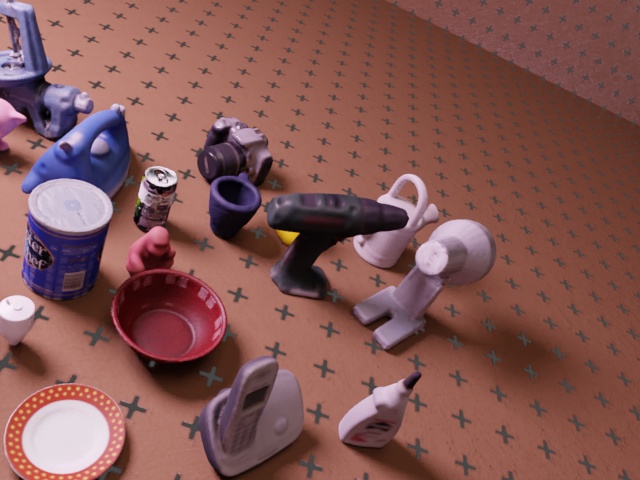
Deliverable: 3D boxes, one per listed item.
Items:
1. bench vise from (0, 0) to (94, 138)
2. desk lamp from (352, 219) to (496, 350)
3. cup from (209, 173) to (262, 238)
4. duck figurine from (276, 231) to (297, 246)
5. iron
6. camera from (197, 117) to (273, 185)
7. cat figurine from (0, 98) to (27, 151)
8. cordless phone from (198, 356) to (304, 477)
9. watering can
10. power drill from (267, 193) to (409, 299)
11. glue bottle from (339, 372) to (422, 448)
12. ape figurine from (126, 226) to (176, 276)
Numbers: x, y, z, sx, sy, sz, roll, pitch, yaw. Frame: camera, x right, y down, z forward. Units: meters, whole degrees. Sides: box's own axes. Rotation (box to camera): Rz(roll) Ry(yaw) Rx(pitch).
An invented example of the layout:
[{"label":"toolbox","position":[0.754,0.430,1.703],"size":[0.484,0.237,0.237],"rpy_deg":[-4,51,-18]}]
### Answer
[{"label":"bench vise","position":[-0.484,-0.302,0.982],"size":[0.208,0.219,0.121],"rpy_deg":[15,40,-18]},{"label":"desk lamp","position":[0.192,0.068,1.007],"size":[0.204,0.213,0.117],"rpy_deg":[-21,60,-45]},{"label":"cup","position":[-0.158,-0.060,1.021],"size":[0.092,0.095,0.118],"rpy_deg":[21,39,-10]},{"label":"duck figurine","position":[-0.038,-0.046,1.090],"size":[0.078,0.086,0.104],"rpy_deg":[15,40,-18]},{"label":"iron","position":[-0.375,-0.158,0.955],"size":[0.119,0.141,0.258],"rpy_deg":[25,38,-6]},{"label":"camera","position":[-0.180,-0.179,1.134],"size":[0.143,0.100,0.137],"rpy_deg":[45,40,18]},{"label":"cat figurine","position":[-0.538,-0.198,0.914],"size":[0.127,0.117,0.067],"rpy_deg":[33,38,4]},{"label":"cordless phone","position":[-0.067,0.200,0.716],"size":[0.148,0.185,0.094],"rpy_deg":[-18,58,-43]},{"label":"watering can","position":[0.155,-0.046,1.125],"size":[0.173,0.194,0.100],"rpy_deg":[-21,60,-45]},{"label":"power drill","position":[0.009,0.003,0.965],"size":[0.230,0.208,0.075],"rpy_deg":[11,41,-22]},{"label":"glue bottle","position":[0.092,0.231,0.793],"size":[0.078,0.173,0.037],"rpy_deg":[12,41,-21]},{"label":"ape figurine","position":[-0.255,0.018,0.875],"size":[0.078,0.092,0.076],"rpy_deg":[-6,50,-37]}]
